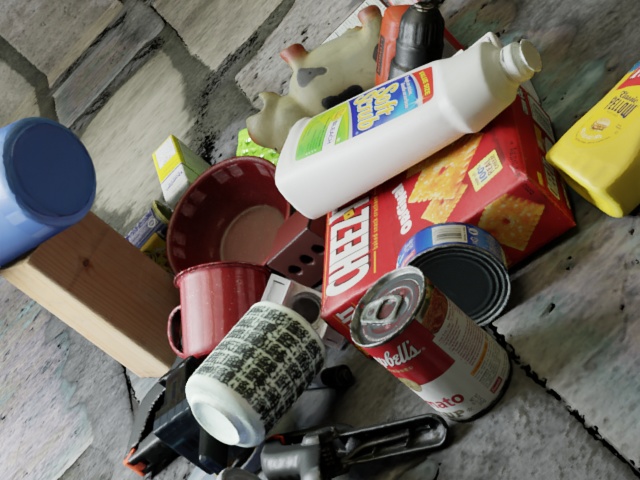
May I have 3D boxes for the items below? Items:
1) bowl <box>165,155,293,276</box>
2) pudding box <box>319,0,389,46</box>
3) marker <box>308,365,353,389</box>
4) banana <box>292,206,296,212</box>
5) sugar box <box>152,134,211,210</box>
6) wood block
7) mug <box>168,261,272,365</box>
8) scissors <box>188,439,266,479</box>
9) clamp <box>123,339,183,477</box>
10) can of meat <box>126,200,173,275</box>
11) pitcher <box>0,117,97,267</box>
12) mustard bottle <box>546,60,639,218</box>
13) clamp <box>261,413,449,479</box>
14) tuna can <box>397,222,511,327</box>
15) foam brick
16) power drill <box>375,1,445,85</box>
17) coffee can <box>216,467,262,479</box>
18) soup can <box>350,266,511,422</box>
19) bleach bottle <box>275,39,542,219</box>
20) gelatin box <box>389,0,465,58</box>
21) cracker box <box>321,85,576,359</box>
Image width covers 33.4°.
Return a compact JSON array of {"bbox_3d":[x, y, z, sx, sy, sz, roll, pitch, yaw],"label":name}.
[{"bbox_3d":[-0.086,-0.008,1.150,0.162,0.055,0.162,-15,59,27],"label":"bowl"},{"bbox_3d":[0.052,-0.223,1.252,0.113,0.039,0.090,-42,49,9],"label":"pudding box"},{"bbox_3d":[-0.014,0.122,0.936,0.121,0.020,0.020,-14,42,49],"label":"marker"},{"bbox_3d":[0.011,-0.056,1.081,0.037,0.069,0.198,-22,0,-29],"label":"banana"},{"bbox_3d":[-0.155,-0.063,1.325,0.048,0.093,0.176,-45,26,10],"label":"sugar box"},{"bbox_3d":[-0.227,0.055,1.147,0.090,0.206,0.090,-10,44,52],"label":"wood block"},{"bbox_3d":[-0.097,0.076,0.992,0.117,0.093,0.081,-18,66,30],"label":"mug"},{"bbox_3d":[-0.111,0.231,0.941,0.201,0.016,0.096,-55,26,-12],"label":"scissors"},{"bbox_3d":[-0.132,0.138,1.074,0.210,0.036,0.165,-54,30,-12],"label":"clamp"},{"bbox_3d":[-0.180,0.018,1.245,0.084,0.102,0.057,-48,27,6],"label":"can of meat"},{"bbox_3d":[-0.326,-0.037,1.058,0.243,0.144,0.149,-20,53,39],"label":"pitcher"},{"bbox_3d":[0.258,-0.106,0.780,0.192,0.058,0.096,-46,22,6],"label":"mustard bottle"},{"bbox_3d":[0.000,0.162,0.788,0.120,0.039,0.172,-11,-6,-40],"label":"clamp"},{"bbox_3d":[0.100,0.028,0.810,0.086,0.086,0.033,-35,27,26],"label":"tuna can"},{"bbox_3d":[-0.007,0.001,1.034,0.078,0.053,0.051,-43,24,46],"label":"foam brick"},{"bbox_3d":[0.086,-0.163,1.032,0.187,0.057,0.184,-84,0,-59],"label":"power drill"},{"bbox_3d":[-0.082,0.249,0.772,0.140,0.102,0.103,-45,26,8],"label":"coffee can"},{"bbox_3d":[0.080,0.075,0.758,0.069,0.102,0.068,-37,28,23],"label":"soup can"},{"bbox_3d":[0.075,-0.104,0.897,0.251,0.068,0.102,-26,31,38],"label":"bleach bottle"},{"bbox_3d":[0.115,-0.233,1.161,0.030,0.073,0.089,-42,27,13],"label":"gelatin box"},{"bbox_3d":[0.099,-0.023,0.898,0.214,0.072,0.164,-35,28,27],"label":"cracker box"}]
